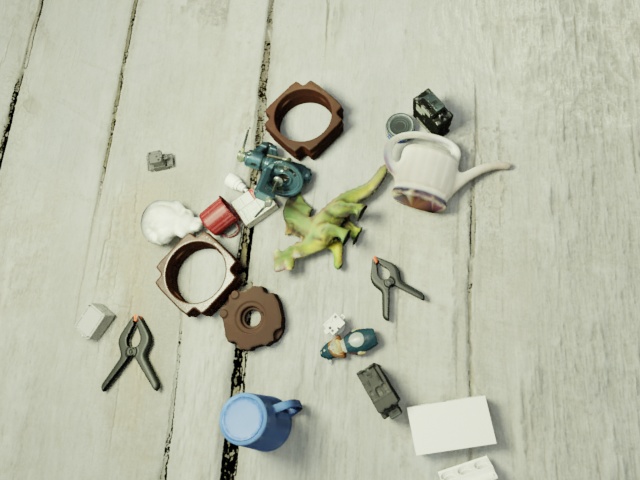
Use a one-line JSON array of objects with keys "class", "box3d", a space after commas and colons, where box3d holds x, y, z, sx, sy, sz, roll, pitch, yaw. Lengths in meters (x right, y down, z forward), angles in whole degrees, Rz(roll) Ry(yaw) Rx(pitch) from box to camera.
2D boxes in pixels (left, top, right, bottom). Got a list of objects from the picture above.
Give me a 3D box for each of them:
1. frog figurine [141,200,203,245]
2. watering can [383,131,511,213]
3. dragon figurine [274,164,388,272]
[{"class": "frog figurine", "box3d": [-0.422, -0.046, 1.465, 0.160, 0.120, 0.140, 9, 56, 22]}, {"class": "watering can", "box3d": [0.333, -0.175, 1.405, 0.348, 0.103, 0.227, 17, 77, 5]}, {"class": "dragon figurine", "box3d": [0.004, -0.072, 1.427, 0.244, 0.120, 0.416, 22, 69, 22]}]
